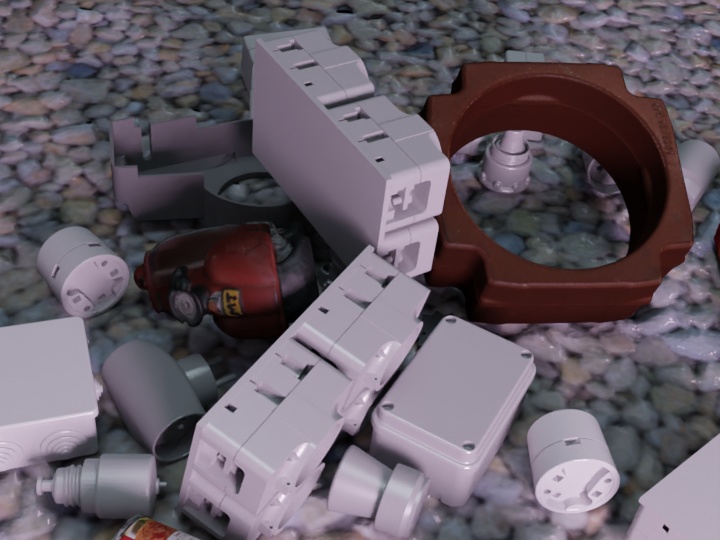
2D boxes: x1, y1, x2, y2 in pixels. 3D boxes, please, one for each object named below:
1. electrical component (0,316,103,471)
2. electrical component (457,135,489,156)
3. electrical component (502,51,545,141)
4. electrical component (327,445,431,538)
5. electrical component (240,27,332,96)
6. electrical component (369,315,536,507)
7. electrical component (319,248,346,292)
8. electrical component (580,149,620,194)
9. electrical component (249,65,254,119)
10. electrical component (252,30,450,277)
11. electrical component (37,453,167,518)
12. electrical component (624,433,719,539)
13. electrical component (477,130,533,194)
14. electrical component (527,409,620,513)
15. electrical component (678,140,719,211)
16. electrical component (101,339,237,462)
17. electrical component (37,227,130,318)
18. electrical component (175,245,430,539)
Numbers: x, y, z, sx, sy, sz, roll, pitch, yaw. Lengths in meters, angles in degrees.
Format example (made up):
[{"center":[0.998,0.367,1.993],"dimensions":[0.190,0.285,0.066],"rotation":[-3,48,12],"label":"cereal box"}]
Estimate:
[{"center":[-0.223,0.084,0.716],"dimensions":[0.100,0.048,0.099],"rotation":[-8,45,-16],"label":"electrical component"},{"center":[0.087,-0.125,0.989],"dimensions":[0.061,0.035,0.035],"rotation":[9,43,6],"label":"electrical component"},{"center":[0.176,-0.166,1.034],"dimensions":[0.076,0.047,0.083],"rotation":[6,43,-1],"label":"electrical component"},{"center":[0.012,0.142,0.688],"dimensions":[0.055,0.045,0.045],"rotation":[19,44,12],"label":"electrical component"},{"center":[-0.063,-0.185,1.024],"dimensions":[0.083,0.047,0.075],"rotation":[-11,58,-18],"label":"electrical component"},{"center":[0.064,0.093,0.737],"dimensions":[0.078,0.057,0.113],"rotation":[24,46,18],"label":"electrical component"},{"center":[0.000,0.000,0.829],"dimensions":[0.066,0.055,0.048],"rotation":[23,45,16],"label":"electrical component"},{"center":[0.239,-0.110,0.962],"dimensions":[0.079,0.043,0.077],"rotation":[-18,28,14],"label":"electrical component"},{"center":[-0.050,-0.157,0.968],"dimensions":[0.096,0.061,0.061],"rotation":[3,4,-5],"label":"electrical component"},{"center":[-0.010,-0.086,0.798],"dimensions":[0.060,0.105,0.186],"rotation":[-19,49,-26],"label":"electrical component"},{"center":[-0.162,0.135,0.675],"dimensions":[0.078,0.040,0.040],"rotation":[1,43,-5],"label":"electrical component"},{"center":[0.268,0.192,0.656],"dimensions":[0.105,0.060,0.186],"rotation":[-27,53,-31],"label":"electrical component"},{"center":[0.131,-0.101,0.949],"dimensions":[0.048,0.062,0.048],"rotation":[4,43,-4],"label":"electrical component"},{"center":[0.140,0.126,0.715],"dimensions":[0.055,0.055,0.047],"rotation":[1,40,-6],"label":"electrical component"},{"center":[0.286,-0.078,0.957],"dimensions":[0.043,0.043,0.081],"rotation":[27,47,20],"label":"electrical component"},{"center":[-0.124,0.081,0.734],"dimensions":[0.079,0.044,0.077],"rotation":[-23,50,-28],"label":"electrical component"},{"center":[-0.208,0.000,0.804],"dimensions":[0.055,0.055,0.047],"rotation":[-25,48,-30],"label":"electrical component"},{"center":[-0.031,0.084,0.693],"dimensions":[0.060,0.105,0.186],"rotation":[34,49,11],"label":"electrical component"}]
